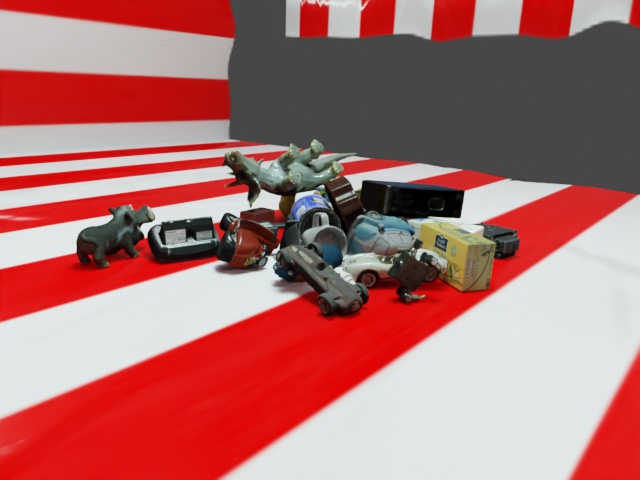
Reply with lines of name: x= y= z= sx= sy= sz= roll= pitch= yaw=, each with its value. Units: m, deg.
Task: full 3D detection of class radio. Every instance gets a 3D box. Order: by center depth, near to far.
radio: x=0.222 y=-0.097 z=1.283 sx=0.229 sy=0.073 sz=0.131 roll=0 pitch=12 yaw=-22

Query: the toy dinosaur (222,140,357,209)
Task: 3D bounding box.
toy dinosaur: x=-0.074 y=-0.171 z=1.432 sx=0.192 sy=0.131 sz=0.405 roll=-23 pitch=-9 yaw=39

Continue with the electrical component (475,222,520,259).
electrical component: x=0.396 y=0.001 z=1.260 sx=0.115 sy=0.058 sz=0.134 roll=-13 pitch=21 yaw=-36

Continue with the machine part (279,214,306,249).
machine part: x=-0.063 y=0.003 z=1.169 sx=0.039 sy=0.084 sz=0.139 roll=14 pitch=22 yaw=-18

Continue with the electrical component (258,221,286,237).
electrical component: x=-0.125 y=-0.015 z=1.256 sx=0.119 sy=0.047 sz=0.075 roll=-6 pitch=18 yaw=-27

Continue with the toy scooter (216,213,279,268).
toy scooter: x=-0.145 y=0.008 z=1.125 sx=0.135 sy=0.075 sz=0.184 roll=23 pitch=21 yaw=-18

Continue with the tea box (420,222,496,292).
tea box: x=0.267 y=0.029 z=1.074 sx=0.068 sy=0.098 sz=0.170 roll=-3 pitch=15 yaw=-19

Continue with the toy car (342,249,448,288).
toy car: x=0.143 y=0.050 z=1.027 sx=0.202 sy=0.056 sz=0.073 roll=-6 pitch=17 yaw=-1

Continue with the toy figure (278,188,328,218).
toy figure: x=-0.034 y=-0.104 z=1.526 sx=0.180 sy=0.082 sz=0.089 roll=-7 pitch=16 yaw=-37

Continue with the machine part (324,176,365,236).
machine part: x=0.067 y=-0.065 z=1.244 sx=0.056 sy=0.179 sz=0.179 roll=-26 pitch=19 yaw=-2

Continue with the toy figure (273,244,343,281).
toy figure: x=-0.025 y=0.048 z=1.040 sx=0.154 sy=0.057 sz=0.064 roll=-15 pitch=17 yaw=-34

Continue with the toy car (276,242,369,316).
toy car: x=0.001 y=0.059 z=0.938 sx=0.089 sy=0.053 sz=0.202 roll=-14 pitch=40 yaw=-33

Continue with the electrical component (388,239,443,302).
electrical component: x=0.169 y=0.059 z=0.948 sx=0.078 sy=0.102 sz=0.045 roll=41 pitch=-2 yaw=-35

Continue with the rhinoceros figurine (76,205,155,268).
rhinoceros figurine: x=-0.420 y=-0.016 z=1.108 sx=0.073 sy=0.112 sz=0.190 roll=8 pitch=25 yaw=26

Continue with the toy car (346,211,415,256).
toy car: x=0.140 y=0.010 z=1.144 sx=0.161 sy=0.109 sz=0.103 roll=6 pitch=35 yaw=-32

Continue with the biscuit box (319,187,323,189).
biscuit box: x=0.049 y=-0.119 z=1.624 sx=0.203 sy=0.059 sz=0.063 roll=11 pitch=16 yaw=28

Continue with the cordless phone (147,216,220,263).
cordless phone: x=-0.314 y=-0.006 z=1.183 sx=0.146 sy=0.088 sz=0.184 roll=-9 pitch=8 yaw=-32

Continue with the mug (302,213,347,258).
mug: x=-0.002 y=-0.003 z=1.147 sx=0.081 sy=0.109 sz=0.107 roll=-14 pitch=9 yaw=-22

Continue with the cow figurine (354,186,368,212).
cow figurine: x=0.074 y=-0.065 z=1.371 sx=0.167 sy=0.098 sz=0.068 roll=-33 pitch=2 yaw=21
